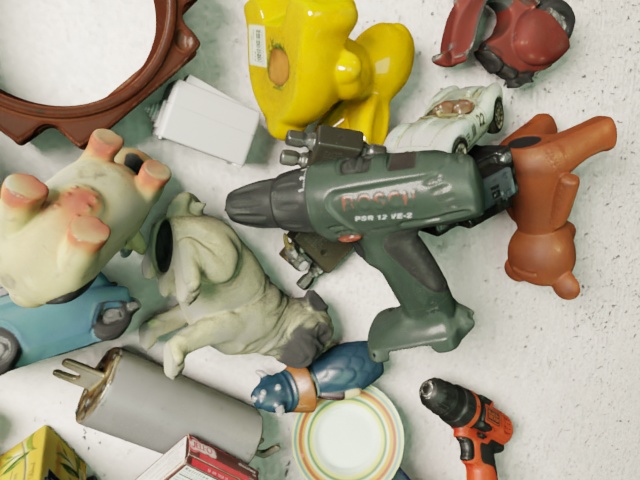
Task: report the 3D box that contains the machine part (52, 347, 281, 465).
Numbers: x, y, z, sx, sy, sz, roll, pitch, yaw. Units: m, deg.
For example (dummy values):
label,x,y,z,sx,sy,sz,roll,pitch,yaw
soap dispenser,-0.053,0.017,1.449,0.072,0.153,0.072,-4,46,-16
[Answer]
label,x,y,z,sx,sy,sz,roll,pitch,yaw
machine part,-0.145,0.174,0.535,0.243,0.079,0.079,33,87,-27

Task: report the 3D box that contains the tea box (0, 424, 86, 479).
label,x,y,z,sx,sy,sz,roll,pitch,yaw
tea box,-0.257,0.247,0.451,0.098,0.170,0.068,-36,115,-14

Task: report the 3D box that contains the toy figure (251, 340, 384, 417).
label,x,y,z,sx,sy,sz,roll,pitch,yaw
toy figure,-0.003,0.158,0.600,0.154,0.064,0.057,-16,117,-21

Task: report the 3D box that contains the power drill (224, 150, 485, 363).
label,x,y,z,sx,sy,sz,roll,pitch,yaw
power drill,0.047,0.015,0.507,0.232,0.086,0.207,-13,114,21

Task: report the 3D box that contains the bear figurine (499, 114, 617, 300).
label,x,y,z,sx,sy,sz,roll,pitch,yaw
bear figurine,0.281,-0.038,0.650,0.132,0.120,0.195,-31,113,-18

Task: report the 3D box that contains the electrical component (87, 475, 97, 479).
label,x,y,z,sx,sy,sz,roll,pitch,yaw
electrical component,-0.227,0.304,0.545,0.075,0.048,0.119,-9,106,-22

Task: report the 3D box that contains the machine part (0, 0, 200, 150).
label,x,y,z,sx,sy,sz,roll,pitch,yaw
machine part,-0.211,-0.189,0.423,0.201,0.087,0.200,-43,115,-8

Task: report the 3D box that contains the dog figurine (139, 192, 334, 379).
label,x,y,z,sx,sy,sz,roll,pitch,yaw
dog figurine,-0.068,0.045,0.537,0.190,0.121,0.172,0,111,-35

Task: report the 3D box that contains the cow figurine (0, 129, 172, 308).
label,x,y,z,sx,sy,sz,roll,pitch,yaw
cow figurine,-0.178,-0.018,0.425,0.085,0.195,0.127,35,117,-10

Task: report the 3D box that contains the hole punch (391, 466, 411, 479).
label,x,y,z,sx,sy,sz,roll,pitch,yaw
hole punch,0.055,0.306,0.646,0.142,0.092,0.115,-42,110,-7

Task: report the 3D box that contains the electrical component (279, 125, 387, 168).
label,x,y,z,sx,sy,sz,roll,pitch,yaw
electrical component,0.012,-0.079,0.496,0.094,0.063,0.021,6,69,-10

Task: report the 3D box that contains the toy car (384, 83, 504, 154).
label,x,y,z,sx,sy,sz,roll,pitch,yaw
toy car,0.131,-0.115,0.555,0.202,0.074,0.056,-42,127,-43

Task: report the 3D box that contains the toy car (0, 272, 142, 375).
label,x,y,z,sx,sy,sz,roll,pitch,yaw
toy car,-0.244,0.054,0.455,0.162,0.109,0.103,-18,89,-29

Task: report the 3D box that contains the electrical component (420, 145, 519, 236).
label,x,y,z,sx,sy,sz,roll,pitch,yaw
electrical component,0.141,-0.058,0.576,0.115,0.134,0.058,-29,112,-18

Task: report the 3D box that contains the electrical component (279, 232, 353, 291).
label,x,y,z,sx,sy,sz,roll,pitch,yaw
electrical component,0.000,-0.002,0.576,0.102,0.045,0.078,-42,112,-9

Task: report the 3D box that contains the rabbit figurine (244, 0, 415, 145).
label,x,y,z,sx,sy,sz,roll,pitch,yaw
rabbit figurine,0.028,-0.161,0.520,0.173,0.122,0.162,-21,113,-35

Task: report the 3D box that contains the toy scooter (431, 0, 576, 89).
label,x,y,z,sx,sy,sz,roll,pitch,yaw
toy scooter,0.192,-0.228,0.595,0.184,0.075,0.135,29,89,-23
